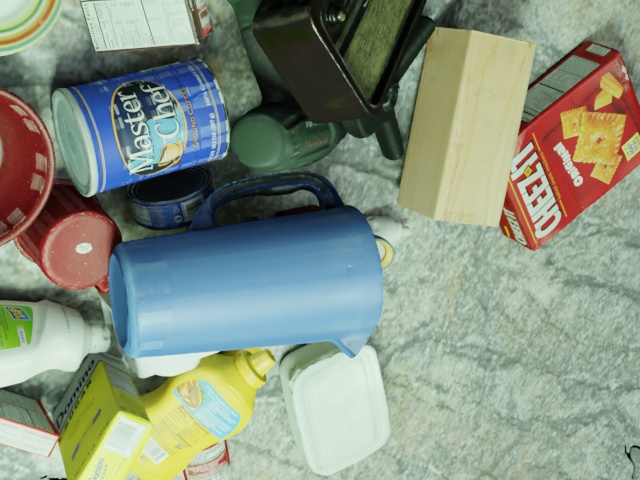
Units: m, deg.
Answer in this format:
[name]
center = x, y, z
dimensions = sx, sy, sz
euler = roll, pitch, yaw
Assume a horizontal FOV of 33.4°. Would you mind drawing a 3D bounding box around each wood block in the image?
[wood block]
center = 0.162, -0.127, 1.196
dimensions = 0.090, 0.091, 0.206
euler = 6, 100, -26

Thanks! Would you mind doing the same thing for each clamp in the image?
[clamp]
center = 0.063, -0.147, 1.125
dimensions = 0.209, 0.036, 0.165
euler = -32, 136, -59

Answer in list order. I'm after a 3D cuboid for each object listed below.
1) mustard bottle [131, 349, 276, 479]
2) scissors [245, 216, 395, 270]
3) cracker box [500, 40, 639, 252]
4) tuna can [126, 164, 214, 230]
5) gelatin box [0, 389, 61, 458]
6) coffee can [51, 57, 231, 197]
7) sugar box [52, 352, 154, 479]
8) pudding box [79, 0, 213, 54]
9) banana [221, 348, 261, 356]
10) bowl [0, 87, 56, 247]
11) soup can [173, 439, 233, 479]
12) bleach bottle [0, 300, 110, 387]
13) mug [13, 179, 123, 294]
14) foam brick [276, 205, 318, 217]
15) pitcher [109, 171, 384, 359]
[mustard bottle]
center = -0.127, 0.174, 1.118
dimensions = 0.192, 0.058, 0.096
euler = -35, 111, 11
[scissors]
center = 0.011, 0.003, 1.126
dimensions = 0.096, 0.016, 0.201
euler = -47, 128, -5
[cracker box]
center = 0.299, -0.115, 1.317
dimensions = 0.213, 0.072, 0.164
euler = -39, 125, -11
[tuna can]
center = -0.147, -0.044, 1.063
dimensions = 0.086, 0.086, 0.034
euler = -22, 123, -22
[gelatin box]
center = -0.313, 0.179, 1.067
dimensions = 0.089, 0.073, 0.030
euler = 27, 95, -37
[coffee can]
center = -0.170, -0.108, 1.011
dimensions = 0.140, 0.103, 0.103
euler = -18, 119, -25
[sugar box]
center = -0.220, 0.180, 1.059
dimensions = 0.048, 0.176, 0.093
euler = 31, 92, -27
[pudding box]
center = -0.162, -0.220, 0.967
dimensions = 0.039, 0.114, 0.090
euler = -60, 144, -52
[banana]
center = -0.070, 0.115, 1.211
dimensions = 0.198, 0.037, 0.069
euler = -50, 126, -3
[bowl]
center = -0.324, -0.069, 0.962
dimensions = 0.161, 0.055, 0.162
euler = -13, 117, -27
[soup can]
center = -0.135, 0.256, 1.214
dimensions = 0.068, 0.069, 0.102
euler = -19, 120, -24
[bleach bottle]
center = -0.320, 0.104, 1.013
dimensions = 0.250, 0.102, 0.068
euler = 1, 139, -32
[mug]
center = -0.236, 0.006, 1.033
dimensions = 0.093, 0.082, 0.117
euler = -33, 124, -15
[foam brick]
center = -0.008, 0.001, 1.175
dimensions = 0.051, 0.078, 0.053
euler = -14, 119, -27
[pitcher]
center = -0.073, 0.033, 1.014
dimensions = 0.242, 0.149, 0.145
euler = -6, 126, -20
